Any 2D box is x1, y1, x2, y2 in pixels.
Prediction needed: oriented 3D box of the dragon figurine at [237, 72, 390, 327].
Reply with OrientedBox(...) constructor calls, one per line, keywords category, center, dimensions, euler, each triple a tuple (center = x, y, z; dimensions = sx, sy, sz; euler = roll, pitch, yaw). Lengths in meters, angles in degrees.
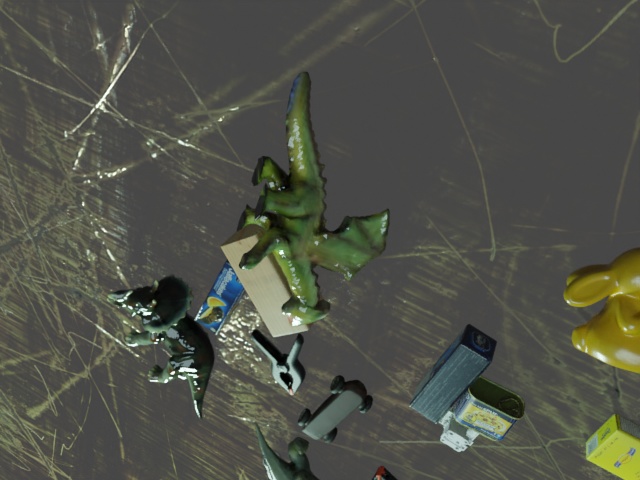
OrientedBox(category="dragon figurine", center=(0.003, -0.043, 0.854), dimensions=(0.242, 0.408, 0.123), euler=(18, 8, -18))
